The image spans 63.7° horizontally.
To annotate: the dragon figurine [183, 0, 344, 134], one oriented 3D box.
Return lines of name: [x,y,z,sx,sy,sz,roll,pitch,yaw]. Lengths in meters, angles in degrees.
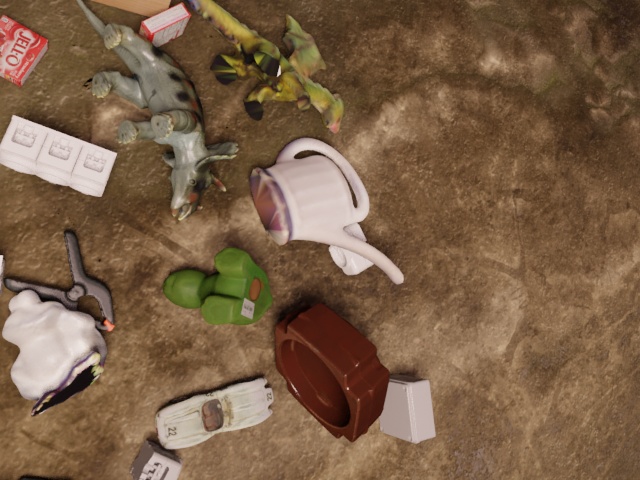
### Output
dragon figurine: [-0.088,-0.366,1.006,0.121,0.406,0.248,-27,21,37]

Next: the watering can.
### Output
watering can: [0.003,-0.048,0.960,0.226,0.353,0.102,-16,-24,-25]

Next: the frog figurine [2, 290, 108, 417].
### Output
frog figurine: [-0.399,0.154,0.758,0.161,0.137,0.122,45,9,15]
